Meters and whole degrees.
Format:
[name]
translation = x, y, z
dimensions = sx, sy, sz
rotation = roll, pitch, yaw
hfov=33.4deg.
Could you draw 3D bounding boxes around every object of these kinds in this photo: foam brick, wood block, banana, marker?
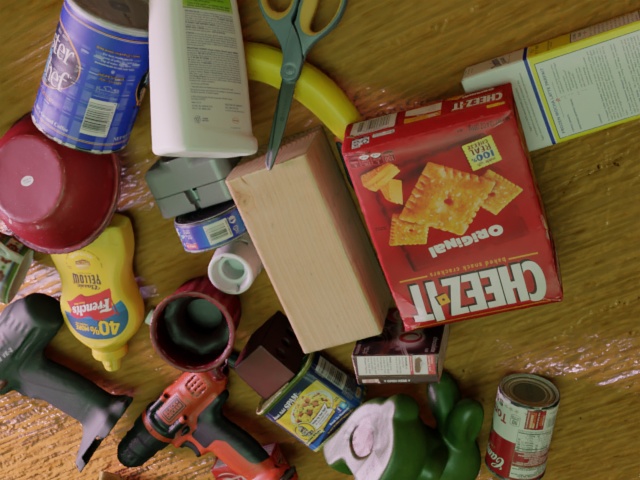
[foam brick]
translation = -0.053, 0.127, 1.184
dimensions = 0.053, 0.078, 0.051
rotation = 43, 118, -10
[wood block]
translation = -0.007, 0.001, 1.105
dimensions = 0.091, 0.090, 0.206
rotation = -17, 110, 19
[banana]
translation = -0.036, -0.152, 1.059
dimensions = 0.198, 0.037, 0.070
rotation = 21, 115, 11
[marker]
translation = -0.145, 0.115, 1.232
dimensions = 0.121, 0.020, 0.020
rotation = 28, 118, -2

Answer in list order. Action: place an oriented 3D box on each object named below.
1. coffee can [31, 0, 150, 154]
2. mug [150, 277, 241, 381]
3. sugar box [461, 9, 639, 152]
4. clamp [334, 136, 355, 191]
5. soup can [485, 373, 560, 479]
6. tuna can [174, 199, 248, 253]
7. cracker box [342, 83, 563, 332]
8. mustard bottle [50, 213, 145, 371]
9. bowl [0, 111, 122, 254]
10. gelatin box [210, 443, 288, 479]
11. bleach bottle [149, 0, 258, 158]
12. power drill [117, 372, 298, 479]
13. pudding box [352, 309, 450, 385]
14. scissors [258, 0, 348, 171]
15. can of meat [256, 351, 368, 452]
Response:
[coffee can]
translation = -0.219, -0.171, 1.060
dimensions = 0.103, 0.102, 0.140
rotation = 25, 119, 0
[mug]
translation = -0.127, 0.099, 1.175
dimensions = 0.093, 0.081, 0.117
rotation = -23, 101, 11
[sugar box]
translation = 0.232, -0.143, 1.005
dimensions = 0.176, 0.048, 0.093
rotation = -14, 113, 22
[clamp]
translation = 0.093, -0.062, 1.080
dimensions = 0.120, 0.039, 0.171
rotation = -40, 101, 22
[soup can]
translation = 0.221, 0.206, 1.165
dimensions = 0.068, 0.068, 0.102
rotation = 9, 117, 8
[tuna can]
translation = -0.109, -0.021, 1.119
dimensions = 0.086, 0.086, 0.034
rotation = -15, 110, 19
[cracker box]
translation = 0.130, -0.026, 1.025
dimensions = 0.164, 0.072, 0.213
rotation = -13, 118, 16
[mustard bottle]
translation = -0.249, 0.063, 1.208
dimensions = 0.096, 0.058, 0.192
rotation = 2, 116, 14
[bowl]
translation = -0.292, -0.064, 1.123
dimensions = 0.162, 0.055, 0.162
rotation = 1, 92, 20
[gelatin box]
translation = -0.078, 0.292, 1.297
dimensions = 0.089, 0.030, 0.073
rotation = -17, 110, 20
[bleach bottle]
translation = -0.113, -0.206, 1.009
dimensions = 0.068, 0.102, 0.251
rotation = -2, 90, 44
[power drill]
translation = -0.133, 0.256, 1.253
dimensions = 0.187, 0.057, 0.185
rotation = 46, 113, 5
[pudding box]
translation = 0.087, 0.110, 1.123
dimensions = 0.090, 0.113, 0.039
rotation = -4, 113, 13
[scissors]
translation = -0.041, -0.177, 1.026
dimensions = 0.096, 0.016, 0.202
rotation = 29, 95, 12
[can of meat]
translation = -0.008, 0.181, 1.212
dimensions = 0.084, 0.057, 0.102
rotation = 38, 118, -9
